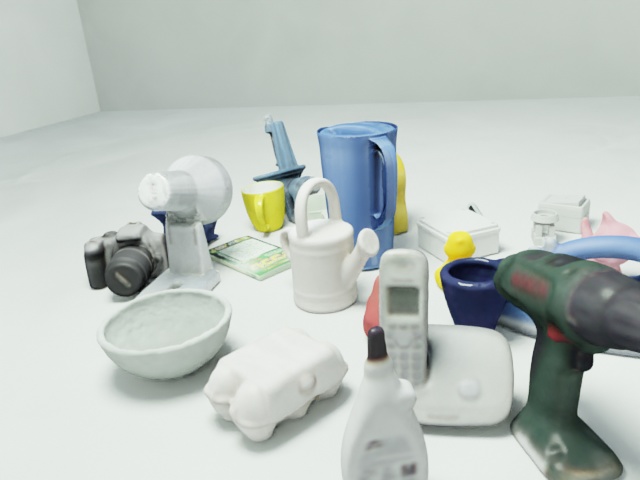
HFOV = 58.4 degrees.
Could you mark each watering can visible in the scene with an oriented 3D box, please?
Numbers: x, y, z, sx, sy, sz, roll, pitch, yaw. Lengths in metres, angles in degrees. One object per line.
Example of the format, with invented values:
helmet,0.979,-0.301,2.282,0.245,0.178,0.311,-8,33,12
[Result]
watering can,0.009,0.002,0.855,0.172,0.194,0.101,3,23,18

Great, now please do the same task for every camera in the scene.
camera,-0.336,0.034,0.973,0.143,0.101,0.136,-5,21,-2

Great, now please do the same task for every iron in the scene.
iron,0.347,0.054,0.728,0.257,0.141,0.119,3,23,20

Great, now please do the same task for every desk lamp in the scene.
desk lamp,-0.223,-0.023,0.938,0.117,0.214,0.203,1,22,14

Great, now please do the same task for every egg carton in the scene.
egg carton,-0.046,0.157,0.642,0.151,0.069,0.107,-23,28,-39

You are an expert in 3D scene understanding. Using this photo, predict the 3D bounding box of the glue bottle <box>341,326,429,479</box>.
glue bottle,0.053,0.151,0.494,0.078,0.173,0.037,-7,22,-5

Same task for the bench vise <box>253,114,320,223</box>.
bench vise,-0.063,-0.160,1.249,0.206,0.220,0.122,11,26,35

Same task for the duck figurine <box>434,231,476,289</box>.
duck figurine,0.217,0.030,0.891,0.077,0.086,0.104,0,22,11

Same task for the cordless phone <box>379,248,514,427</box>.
cordless phone,0.126,0.099,0.597,0.147,0.185,0.094,-1,22,9

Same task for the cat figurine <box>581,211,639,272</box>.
cat figurine,0.428,0.007,0.863,0.067,0.118,0.127,-6,21,-4

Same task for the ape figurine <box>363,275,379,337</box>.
ape figurine,0.091,0.087,0.762,0.076,0.092,0.077,-11,22,-16

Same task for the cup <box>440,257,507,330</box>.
cup,0.213,0.077,0.759,0.118,0.095,0.091,-20,26,-34

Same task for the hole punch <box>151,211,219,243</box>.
hole punch,-0.269,-0.033,1.144,0.108,0.091,0.101,4,23,21

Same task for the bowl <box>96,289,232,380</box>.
bowl,-0.192,0.129,0.735,0.167,0.075,0.167,-4,21,2

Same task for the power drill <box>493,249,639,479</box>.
power drill,0.230,0.110,0.515,0.076,0.208,0.229,-9,22,-10
